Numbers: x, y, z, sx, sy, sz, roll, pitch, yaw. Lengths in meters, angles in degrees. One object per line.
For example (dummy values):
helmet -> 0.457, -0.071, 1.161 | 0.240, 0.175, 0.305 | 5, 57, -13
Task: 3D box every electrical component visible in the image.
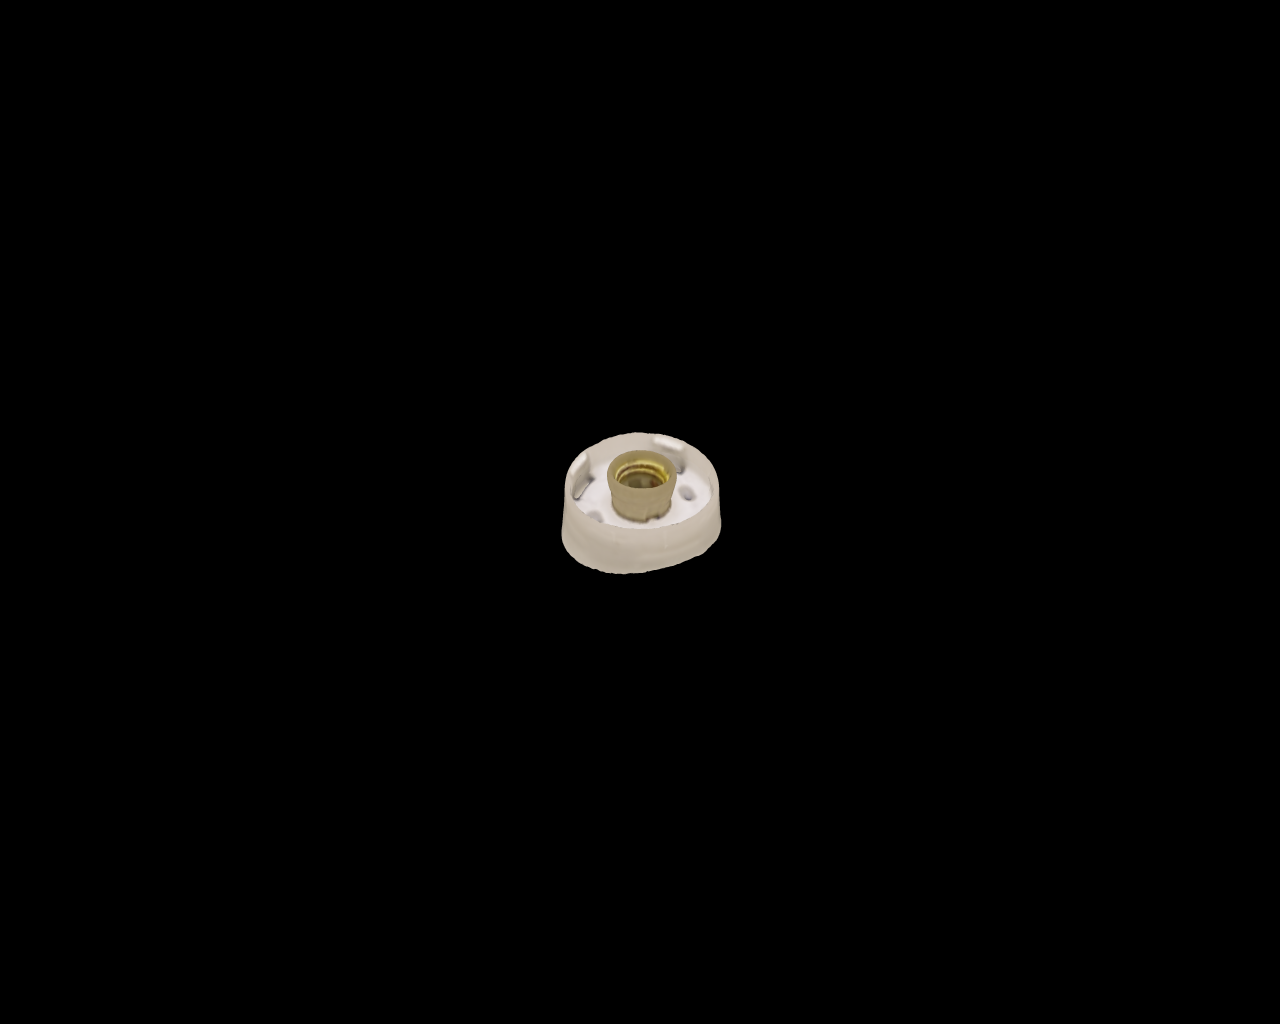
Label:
electrical component -> 0.001, -0.003, 0.650 | 0.099, 0.064, 0.099 | 0, 43, 0
